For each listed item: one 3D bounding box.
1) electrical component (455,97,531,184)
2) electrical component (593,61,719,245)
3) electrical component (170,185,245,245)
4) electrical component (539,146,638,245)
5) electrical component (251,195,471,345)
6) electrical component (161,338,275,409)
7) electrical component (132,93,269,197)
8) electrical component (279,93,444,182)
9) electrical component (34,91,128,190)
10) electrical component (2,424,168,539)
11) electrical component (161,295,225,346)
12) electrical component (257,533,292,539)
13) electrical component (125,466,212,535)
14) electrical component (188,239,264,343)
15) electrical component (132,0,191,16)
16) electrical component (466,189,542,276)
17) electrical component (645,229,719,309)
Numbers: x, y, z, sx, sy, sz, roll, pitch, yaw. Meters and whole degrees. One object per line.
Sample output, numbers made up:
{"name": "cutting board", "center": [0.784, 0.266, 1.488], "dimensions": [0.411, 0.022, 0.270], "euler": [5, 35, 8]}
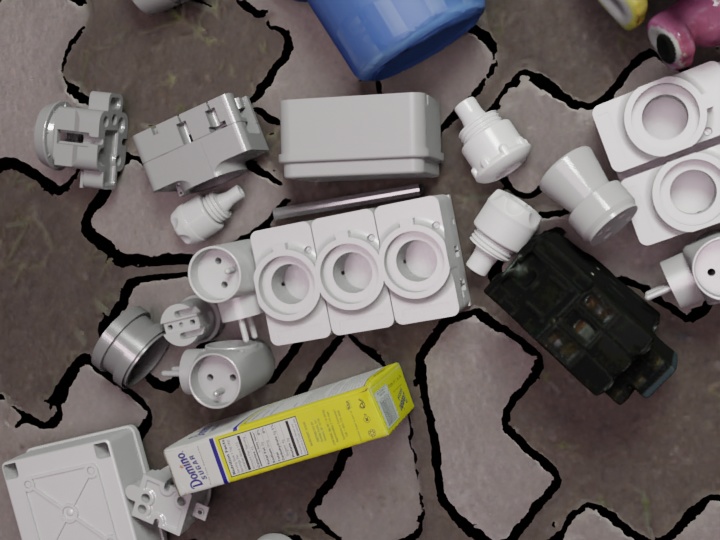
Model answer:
{"name": "electrical component", "center": [0.094, -0.099, 0.800], "dimensions": [0.048, 0.048, 0.062], "euler": [-35, 79, 16]}
{"name": "electrical component", "center": [0.268, -0.097, 0.744], "dimensions": [0.186, 0.060, 0.105], "euler": [-20, 90, 16]}
{"name": "electrical component", "center": [-0.121, -0.048, 0.868], "dimensions": [0.061, 0.035, 0.035], "euler": [-32, 87, 14]}
{"name": "electrical component", "center": [0.158, -0.051, 0.741], "dimensions": [0.045, 0.045, 0.055], "euler": [-42, 69, 15]}
{"name": "electrical component", "center": [0.000, 0.000, 0.825], "dimensions": [0.150, 0.062, 0.089], "euler": [-10, 92, 16]}
{"name": "electrical component", "center": [-0.118, 0.081, 0.857], "dimensions": [0.079, 0.077, 0.044], "euler": [-1, 95, 15]}
{"name": "electrical component", "center": [-0.125, -0.096, 0.856], "dimensions": [0.089, 0.050, 0.055], "euler": [-21, 89, 16]}
{"name": "electrical component", "center": [0.002, -0.098, 0.807], "dimensions": [0.113, 0.078, 0.057], "euler": [-1, 92, 15]}
{"name": "electrical component", "center": [-0.229, -0.108, 0.880], "dimensions": [0.057, 0.058, 0.078], "euler": [8, 97, 12]}
{"name": "electrical component", "center": [-0.232, 0.197, 0.910], "dimensions": [0.109, 0.056, 0.108], "euler": [-15, 91, 16]}
{"name": "electrical component", "center": [-0.137, 0.041, 0.874], "dimensions": [0.040, 0.046, 0.040], "euler": [1, 96, 15]}
{"name": "electrical component", "center": [-0.076, 0.242, 0.872], "dimensions": [0.045, 0.055, 0.045], "euler": [1, 96, 15]}
{"name": "electrical component", "center": [-0.152, 0.185, 0.887], "dimensions": [0.066, 0.055, 0.048], "euler": [20, 100, 13]}
{"name": "electrical component", "center": [-0.096, 0.017, 0.845], "dimensions": [0.044, 0.077, 0.079], "euler": [-14, 92, 16]}
{"name": "electrical component", "center": [-0.156, -0.233, 0.850], "dimensions": [0.047, 0.055, 0.055], "euler": [-20, 90, 20]}
{"name": "electrical component", "center": [0.103, -0.025, 0.804], "dimensions": [0.043, 0.043, 0.062], "euler": [35, 104, 10]}
{"name": "electrical component", "center": [0.237, 0.003, 0.753], "dimensions": [0.079, 0.077, 0.044], "euler": [-26, 88, 16]}
